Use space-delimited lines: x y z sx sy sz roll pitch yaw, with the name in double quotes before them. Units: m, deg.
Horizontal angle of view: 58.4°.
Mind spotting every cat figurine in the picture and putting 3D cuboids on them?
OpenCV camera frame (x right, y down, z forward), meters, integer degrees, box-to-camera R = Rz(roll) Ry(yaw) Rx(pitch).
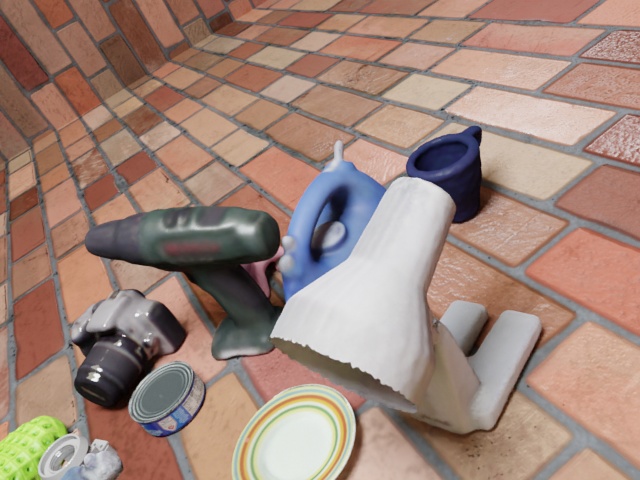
"cat figurine" -0.108 0.025 0.765 0.067 0.118 0.128 -3 41 34

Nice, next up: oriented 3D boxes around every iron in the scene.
"iron" 0.006 0.002 0.689 0.118 0.142 0.258 -3 41 35

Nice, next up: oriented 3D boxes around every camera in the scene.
"camera" -0.275 0.140 0.752 0.142 0.101 0.137 -8 38 29

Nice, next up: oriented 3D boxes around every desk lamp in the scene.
"desk lamp" 0.078 0.069 0.477 0.117 0.214 0.203 8 48 43

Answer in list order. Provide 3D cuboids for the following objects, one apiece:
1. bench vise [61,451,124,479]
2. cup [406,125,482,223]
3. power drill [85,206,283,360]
"bench vise" -0.289 0.249 0.502 0.121 0.220 0.208 8 48 43
"cup" 0.172 -0.079 0.718 0.118 0.095 0.091 -43 35 -21
"power drill" -0.135 0.046 0.674 0.229 0.209 0.075 -13 36 23
